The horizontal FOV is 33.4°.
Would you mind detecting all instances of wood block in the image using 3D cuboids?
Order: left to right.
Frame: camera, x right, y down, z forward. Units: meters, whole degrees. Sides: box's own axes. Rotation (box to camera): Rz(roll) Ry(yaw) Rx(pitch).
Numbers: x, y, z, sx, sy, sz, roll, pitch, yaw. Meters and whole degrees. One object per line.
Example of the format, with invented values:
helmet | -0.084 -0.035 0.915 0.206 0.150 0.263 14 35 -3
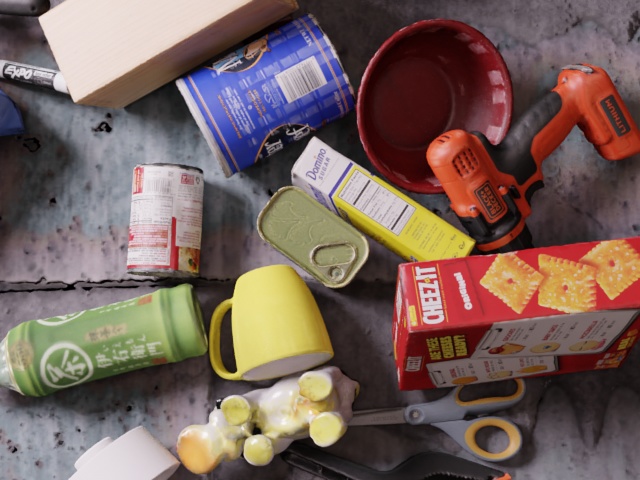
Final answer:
wood block | -0.138 -0.207 0.974 0.206 0.090 0.091 -26 85 19

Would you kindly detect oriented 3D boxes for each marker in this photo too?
marker | -0.283 -0.159 1.018 0.121 0.020 0.020 15 84 24

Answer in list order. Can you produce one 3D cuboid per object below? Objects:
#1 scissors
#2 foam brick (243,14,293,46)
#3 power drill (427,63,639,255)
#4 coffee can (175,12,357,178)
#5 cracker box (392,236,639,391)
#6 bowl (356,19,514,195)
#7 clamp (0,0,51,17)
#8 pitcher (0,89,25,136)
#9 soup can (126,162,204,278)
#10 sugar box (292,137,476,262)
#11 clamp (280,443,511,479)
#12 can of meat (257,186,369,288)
scissors | 0.104 0.182 1.010 0.201 0.016 0.096 -19 85 -2
foam brick | -0.061 -0.235 1.030 0.051 0.053 0.078 -16 86 -1
power drill | 0.211 -0.060 0.996 0.187 0.057 0.184 -38 112 -10
coffee can | -0.049 -0.135 0.995 0.140 0.103 0.103 -28 86 -3
cracker box | 0.174 0.068 0.943 0.213 0.164 0.072 -6 64 -1
bowl | 0.099 -0.126 1.001 0.161 0.055 0.162 -4 102 -21
clamp | -0.335 -0.225 0.982 0.171 0.120 0.039 -21 127 -25
pitcher | -0.404 -0.070 0.978 0.149 0.144 0.243 31 88 32
soup can | -0.145 -0.017 1.002 0.068 0.068 0.102 3 84 0
sugar box | 0.056 -0.025 0.991 0.176 0.093 0.048 31 84 3
clamp | 0.070 0.237 0.980 0.209 0.036 0.165 -15 55 -13
can of meat | -0.006 0.001 0.992 0.102 0.084 0.057 36 85 3
